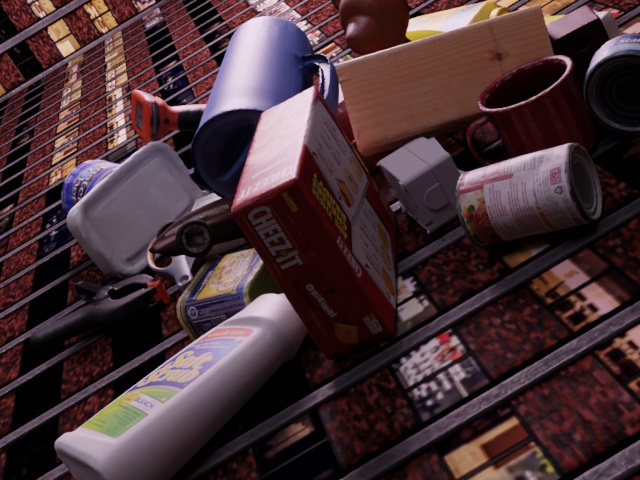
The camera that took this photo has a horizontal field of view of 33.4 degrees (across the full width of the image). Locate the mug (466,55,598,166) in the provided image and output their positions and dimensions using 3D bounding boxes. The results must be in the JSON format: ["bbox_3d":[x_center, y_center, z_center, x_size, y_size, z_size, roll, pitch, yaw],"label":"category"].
[{"bbox_3d":[0.193,-0.106,0.984,0.117,0.081,0.093,-27,23,11],"label":"mug"}]

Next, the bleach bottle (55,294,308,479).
[{"bbox_3d":[-0.100,0.121,0.913,0.250,0.068,0.103,-41,25,-28],"label":"bleach bottle"}]

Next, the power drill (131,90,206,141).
[{"bbox_3d":[-0.151,-0.169,1.409,0.187,0.057,0.185,-3,15,-18],"label":"power drill"}]

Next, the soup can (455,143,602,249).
[{"bbox_3d":[0.173,-0.036,0.885,0.102,0.068,0.068,-15,28,33],"label":"soup can"}]

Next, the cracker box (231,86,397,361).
[{"bbox_3d":[0.001,-0.021,0.943,0.072,0.164,0.213,-26,23,17],"label":"cracker box"}]

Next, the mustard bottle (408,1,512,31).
[{"bbox_3d":[0.178,-0.262,1.351,0.192,0.058,0.096,-2,37,50],"label":"mustard bottle"}]

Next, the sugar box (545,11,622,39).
[{"bbox_3d":[0.239,-0.211,1.190,0.093,0.048,0.176,-41,23,-22],"label":"sugar box"}]

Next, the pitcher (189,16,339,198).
[{"bbox_3d":[-0.059,-0.163,1.243,0.149,0.145,0.242,10,40,-4],"label":"pitcher"}]

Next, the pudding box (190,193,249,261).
[{"bbox_3d":[-0.115,-0.024,1.257,0.090,0.039,0.113,-22,23,21],"label":"pudding box"}]

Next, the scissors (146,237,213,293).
[{"bbox_3d":[-0.130,0.032,1.139,0.096,0.016,0.202,-40,36,-7],"label":"scissors"}]

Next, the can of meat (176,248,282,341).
[{"bbox_3d":[-0.077,0.050,1.034,0.084,0.057,0.102,-15,27,32],"label":"can of meat"}]

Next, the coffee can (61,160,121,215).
[{"bbox_3d":[-0.280,-0.053,1.436,0.102,0.102,0.140,-39,24,-18],"label":"coffee can"}]

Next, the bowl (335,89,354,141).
[{"bbox_3d":[0.013,-0.149,1.331,0.162,0.055,0.162,-26,24,12],"label":"bowl"}]

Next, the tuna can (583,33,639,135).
[{"bbox_3d":[0.276,-0.136,0.938,0.086,0.086,0.033,-13,30,36],"label":"tuna can"}]

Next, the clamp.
[{"bbox_3d":[-0.242,0.070,1.223,0.172,0.039,0.120,-15,31,19],"label":"clamp"}]

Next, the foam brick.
[{"bbox_3d":[0.263,-0.184,1.064,0.053,0.078,0.051,-27,25,11],"label":"foam brick"}]

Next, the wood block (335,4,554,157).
[{"bbox_3d":[0.128,-0.156,1.073,0.206,0.091,0.090,-15,-2,6],"label":"wood block"}]
